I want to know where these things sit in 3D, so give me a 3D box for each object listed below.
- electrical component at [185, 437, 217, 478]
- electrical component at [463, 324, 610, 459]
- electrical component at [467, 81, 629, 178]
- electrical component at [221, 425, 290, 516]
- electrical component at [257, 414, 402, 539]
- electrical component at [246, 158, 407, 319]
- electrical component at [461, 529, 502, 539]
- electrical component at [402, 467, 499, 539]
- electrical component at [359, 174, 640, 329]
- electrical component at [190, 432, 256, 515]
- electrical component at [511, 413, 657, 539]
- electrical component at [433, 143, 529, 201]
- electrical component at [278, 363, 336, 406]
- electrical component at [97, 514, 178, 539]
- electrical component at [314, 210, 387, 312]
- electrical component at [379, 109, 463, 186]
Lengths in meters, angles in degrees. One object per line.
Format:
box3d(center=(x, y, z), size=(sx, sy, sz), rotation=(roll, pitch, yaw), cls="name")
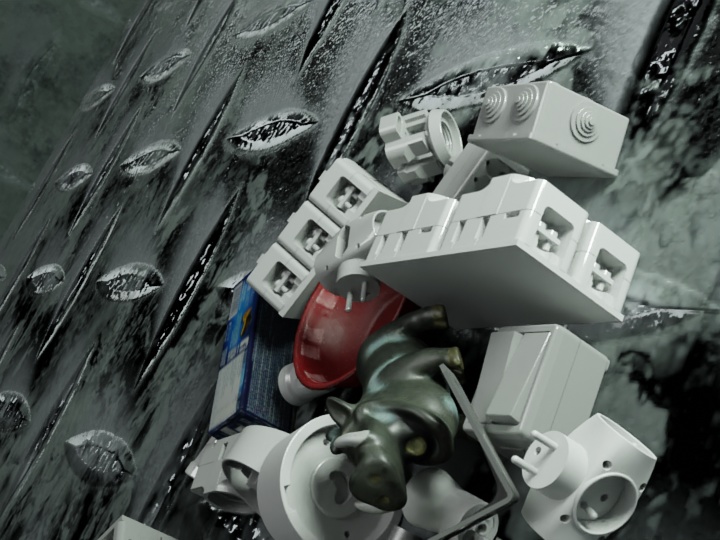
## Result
box3d(center=(-0.144, 0.191, 1.065), size=(0.046, 0.040, 0.040), rotation=(-57, 26, -12), cls="electrical component")
box3d(center=(0.118, 0.076, 0.722), size=(0.062, 0.061, 0.096), rotation=(-8, 54, 57), cls="electrical component")
box3d(center=(0.147, -0.109, 0.836), size=(0.100, 0.100, 0.048), rotation=(11, 83, 62), cls="electrical component")
box3d(center=(-0.067, 0.175, 0.891), size=(0.099, 0.099, 0.064), rotation=(-17, 40, 52), cls="electrical component")
box3d(center=(-0.027, 0.168, 0.820), size=(0.060, 0.108, 0.108), rotation=(-30, 36, 53), cls="electrical component")
box3d(center=(-0.033, -0.029, 1.041), size=(0.062, 0.089, 0.150), rotation=(41, 100, 20), cls="electrical component")
box3d(center=(0.087, 0.190, 0.647), size=(0.042, 0.064, 0.081), rotation=(-59, 26, -6), cls="electrical component")
box3d(center=(0.064, 0.166, 0.738), size=(0.065, 0.044, 0.044), rotation=(18, 76, 58), cls="electrical component")
box3d(center=(0.100, -0.010, 0.796), size=(0.186, 0.105, 0.060), rotation=(-8, 54, 57), cls="electrical component")
box3d(center=(-0.111, 0.190, 0.996), size=(0.089, 0.050, 0.055), rotation=(-25, 40, 47), cls="electrical component")
box3d(center=(0.124, 0.121, 0.641), size=(0.077, 0.079, 0.044), rotation=(-54, 26, 7), cls="electrical component")
box3d(center=(0.098, -0.081, 0.943), size=(0.065, 0.047, 0.076), rotation=(-55, 27, 5), cls="electrical component")
box3d(center=(-0.047, 0.101, 0.998), size=(0.046, 0.040, 0.040), rotation=(-24, 41, 40), cls="electrical component")
box3d(center=(-0.233, 0.314, 1.022), size=(0.150, 0.089, 0.061), rotation=(-45, 29, 23), cls="electrical component")
box3d(center=(0.000, 0.000, 0.898), size=(0.077, 0.043, 0.079), rotation=(-34, 35, 38), cls="electrical component")
box3d(center=(0.062, -0.120, 1.024), size=(0.057, 0.078, 0.058), rotation=(-15, 44, 25), cls="electrical component")
